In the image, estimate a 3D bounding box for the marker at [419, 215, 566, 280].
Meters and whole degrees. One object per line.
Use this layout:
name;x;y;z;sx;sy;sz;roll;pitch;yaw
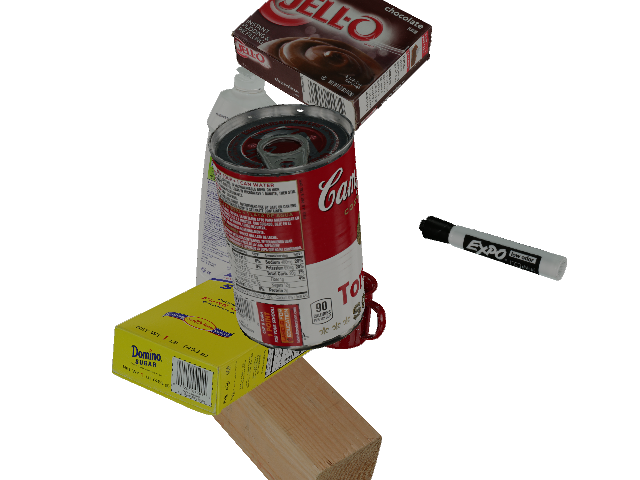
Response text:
marker;0.131;0.004;0.828;0.121;0.020;0.020;19;10;30

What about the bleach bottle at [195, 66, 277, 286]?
bleach bottle;-0.076;-0.056;1.120;0.103;0.251;0.068;18;27;23

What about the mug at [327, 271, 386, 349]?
mug;0.036;0.093;1.402;0.117;0.081;0.093;19;28;30

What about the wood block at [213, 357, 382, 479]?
wood block;-0.039;0.190;1.155;0.090;0.090;0.206;-23;50;-33

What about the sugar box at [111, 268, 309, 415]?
sugar box;-0.064;0.066;0.803;0.093;0.048;0.175;19;27;25

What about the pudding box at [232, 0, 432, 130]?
pudding box;0.008;-0.139;0.756;0.114;0.090;0.039;34;-25;21

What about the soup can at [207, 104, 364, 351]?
soup can;-0.014;-0.006;0.517;0.068;0.102;0.068;-4;31;2
